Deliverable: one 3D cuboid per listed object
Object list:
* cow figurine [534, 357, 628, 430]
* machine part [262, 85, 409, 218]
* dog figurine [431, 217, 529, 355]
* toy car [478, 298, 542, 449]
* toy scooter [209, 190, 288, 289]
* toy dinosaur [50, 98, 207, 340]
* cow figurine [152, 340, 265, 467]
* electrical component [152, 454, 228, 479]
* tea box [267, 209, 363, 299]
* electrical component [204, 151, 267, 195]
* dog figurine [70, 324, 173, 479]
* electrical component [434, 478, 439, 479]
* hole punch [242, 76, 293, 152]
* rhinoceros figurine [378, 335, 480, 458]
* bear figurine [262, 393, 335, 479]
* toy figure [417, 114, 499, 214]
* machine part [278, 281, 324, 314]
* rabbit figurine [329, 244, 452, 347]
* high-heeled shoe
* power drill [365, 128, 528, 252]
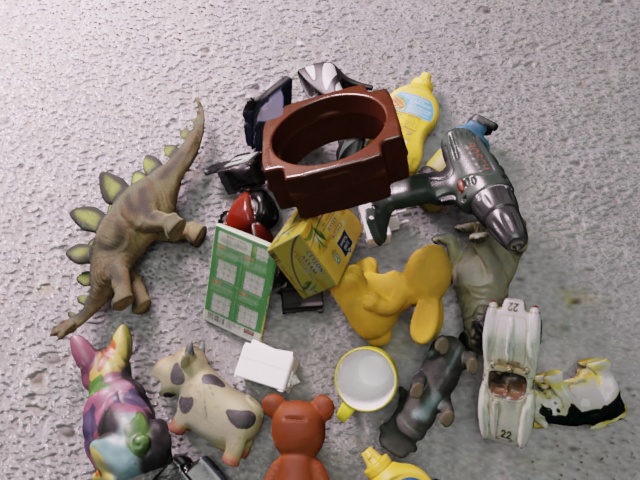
[{"bbox_3d":[0.350,0.235,0.777,0.167,0.068,0.098,-18,78,1],"label":"cow figurine"},{"bbox_3d":[0.022,-0.132,0.790,0.201,0.087,0.201,-14,44,8],"label":"machine part"},{"bbox_3d":[0.273,0.065,0.835,0.172,0.121,0.190,-20,99,-22],"label":"dog figurine"},{"bbox_3d":[0.258,0.179,0.730,0.074,0.056,0.201,5,96,28],"label":"toy car"},{"bbox_3d":[-0.128,0.010,0.888,0.135,0.075,0.184,-22,64,18],"label":"toy scooter"},{"bbox_3d":[-0.301,-0.041,0.908,0.199,0.105,0.471,30,73,17],"label":"toy dinosaur"},{"bbox_3d":[-0.172,0.236,0.817,0.195,0.085,0.127,26,83,15],"label":"cow figurine"},{"bbox_3d":[-0.199,0.385,0.787,0.115,0.058,0.134,41,81,14],"label":"electrical component"},{"bbox_3d":[-0.002,-0.002,0.818,0.068,0.170,0.098,-27,110,30],"label":"tea box"},{"bbox_3d":[-0.139,-0.114,0.917,0.119,0.047,0.075,-12,26,28],"label":"electrical component"},{"bbox_3d":[-0.299,0.232,0.787,0.108,0.191,0.219,-12,77,-29],"label":"dog figurine"},{"bbox_3d":[0.157,0.392,0.768,0.063,0.021,0.094,37,79,15],"label":"electrical component"},{"bbox_3d":[-0.066,-0.197,0.921,0.116,0.142,0.092,-42,77,-20],"label":"hole punch"},{"bbox_3d":[0.150,0.221,0.773,0.073,0.112,0.190,33,81,-2],"label":"rhinoceros figurine"},{"bbox_3d":[-0.032,0.328,0.770,0.120,0.131,0.196,-3,57,4],"label":"bear figurine"},{"bbox_3d":[0.222,-0.125,0.894,0.089,0.082,0.180,27,82,27],"label":"toy figure"},{"bbox_3d":[-0.031,0.052,0.885,0.084,0.039,0.139,-4,74,10],"label":"machine part"},{"bbox_3d":[0.122,0.079,0.798,0.173,0.122,0.162,-33,73,16],"label":"rabbit figurine"},{"bbox_3d":[0.011,-0.205,0.935,0.145,0.086,0.249,10,65,4],"label":"high-heeled shoe"},{"bbox_3d":[0.169,-0.057,0.775,0.207,0.085,0.232,-19,48,21],"label":"power drill"}]
